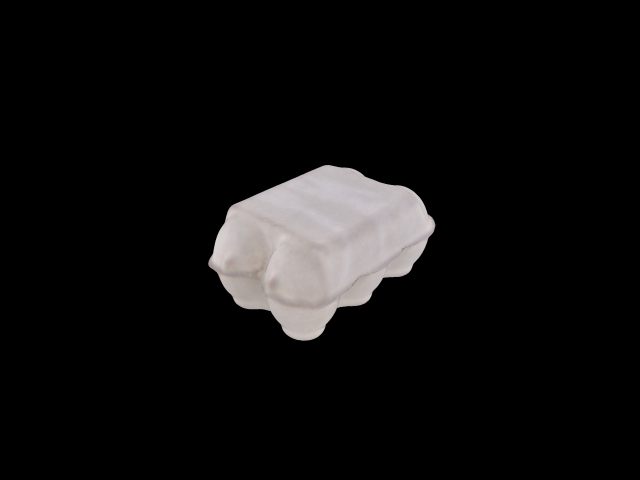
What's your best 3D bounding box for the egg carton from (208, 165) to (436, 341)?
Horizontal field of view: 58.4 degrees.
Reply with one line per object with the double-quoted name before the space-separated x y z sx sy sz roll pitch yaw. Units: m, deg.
"egg carton" 0.004 0.001 0.400 0.107 0.069 0.151 24 38 35
